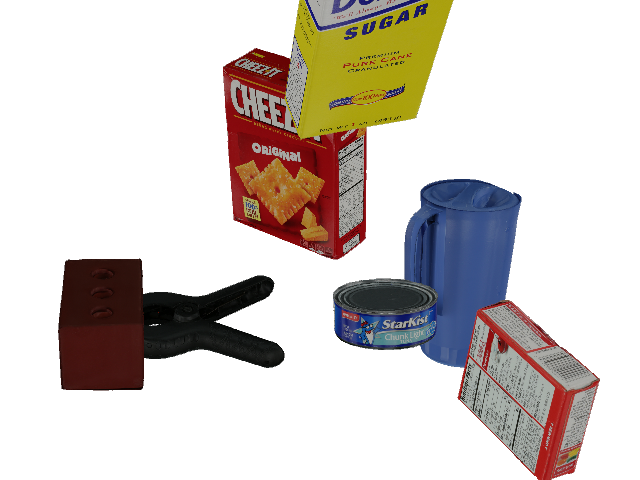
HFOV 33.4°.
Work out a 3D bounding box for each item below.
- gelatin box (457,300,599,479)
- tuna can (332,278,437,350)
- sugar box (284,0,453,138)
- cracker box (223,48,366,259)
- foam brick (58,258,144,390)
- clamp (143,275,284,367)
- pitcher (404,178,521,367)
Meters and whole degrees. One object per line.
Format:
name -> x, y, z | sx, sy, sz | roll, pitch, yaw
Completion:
gelatin box -> 0.125, 0.091, 0.654 | 0.030, 0.073, 0.089 | -13, 36, -27
tuna can -> 0.053, 0.060, 0.871 | 0.086, 0.034, 0.086 | -1, 15, 0
sugar box -> 0.033, -0.141, 0.697 | 0.093, 0.048, 0.176 | -12, -27, -14
cracker box -> -0.030, -0.099, 1.258 | 0.164, 0.214, 0.072 | 22, 41, 30
foam brick -> -0.142, 0.054, 0.695 | 0.053, 0.051, 0.078 | 0, 31, -11
clamp -> -0.116, 0.070, 0.986 | 0.171, 0.039, 0.120 | 5, 28, -1
pitcher -> 0.187, 0.047, 1.448 | 0.149, 0.243, 0.145 | 4, 21, 5
